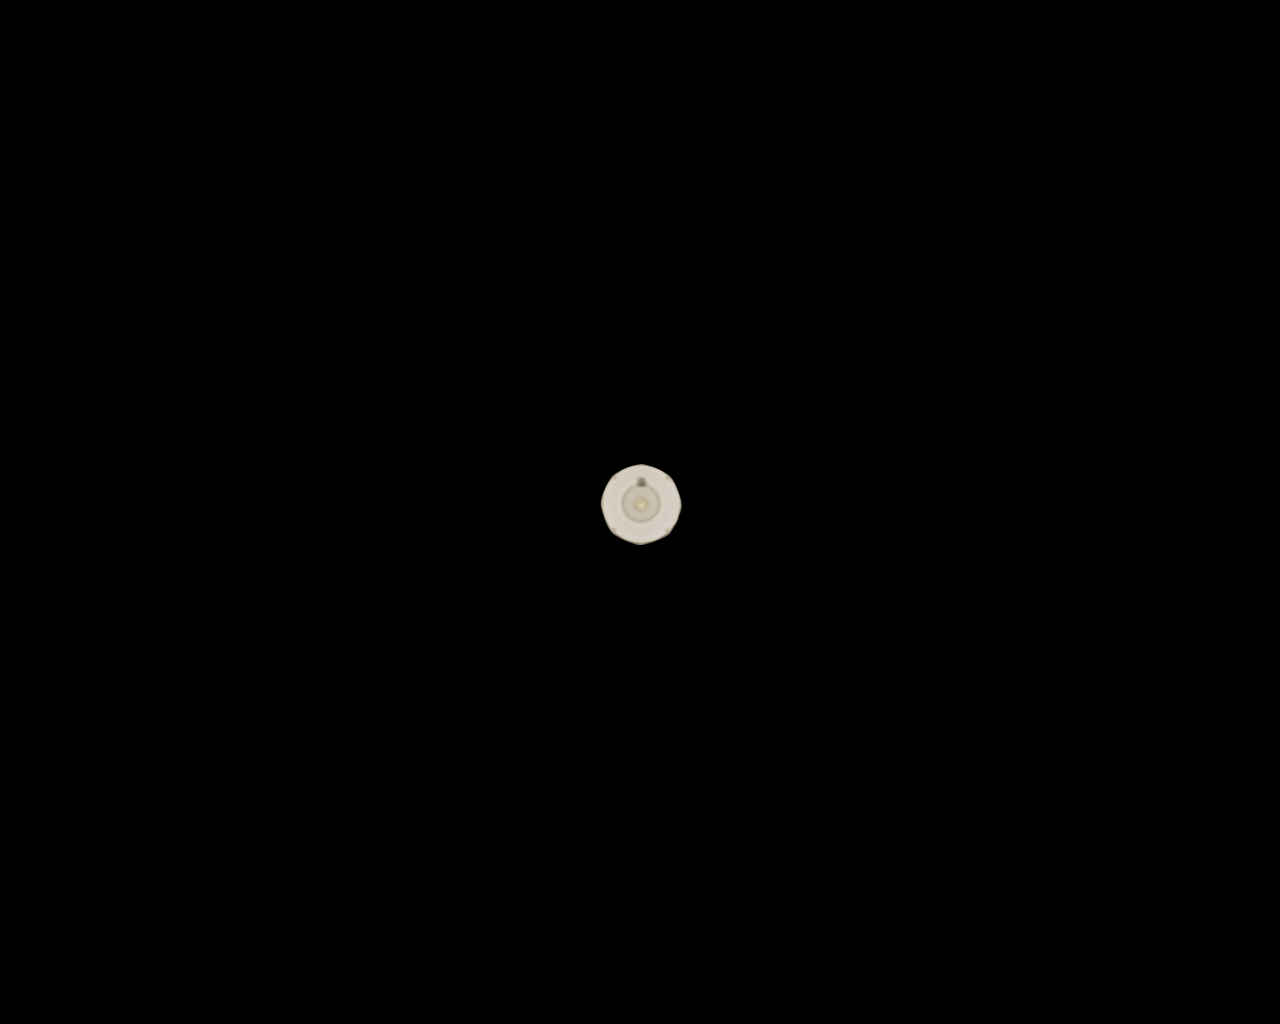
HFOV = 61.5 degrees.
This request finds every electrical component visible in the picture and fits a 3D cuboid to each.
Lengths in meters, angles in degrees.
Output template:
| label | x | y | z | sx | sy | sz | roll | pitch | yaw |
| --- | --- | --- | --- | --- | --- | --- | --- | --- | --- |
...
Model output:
| label | x | y | z | sx | sy | sz | roll | pitch | yaw |
| --- | --- | --- | --- | --- | --- | --- | --- | --- | --- |
| electrical component | 0.001 | -0.003 | 0.650 | 0.048 | 0.048 | 0.062 | 0 | -4 | 0 |
